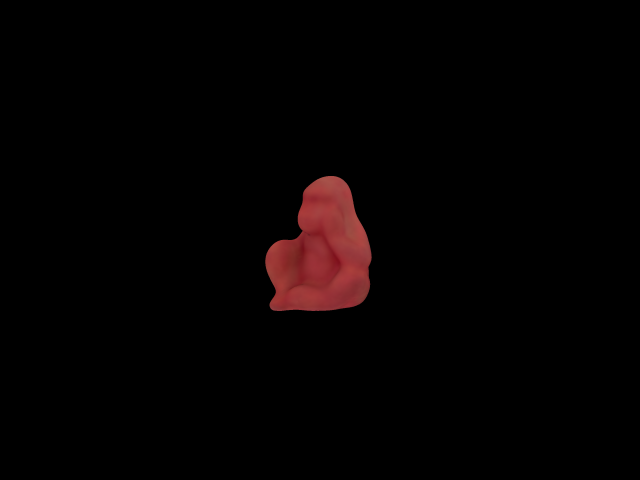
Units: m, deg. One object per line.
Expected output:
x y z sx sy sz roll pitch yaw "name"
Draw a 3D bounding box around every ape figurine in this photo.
0.004 0.001 0.400 0.076 0.092 0.077 -4 6 -43 "ape figurine"
